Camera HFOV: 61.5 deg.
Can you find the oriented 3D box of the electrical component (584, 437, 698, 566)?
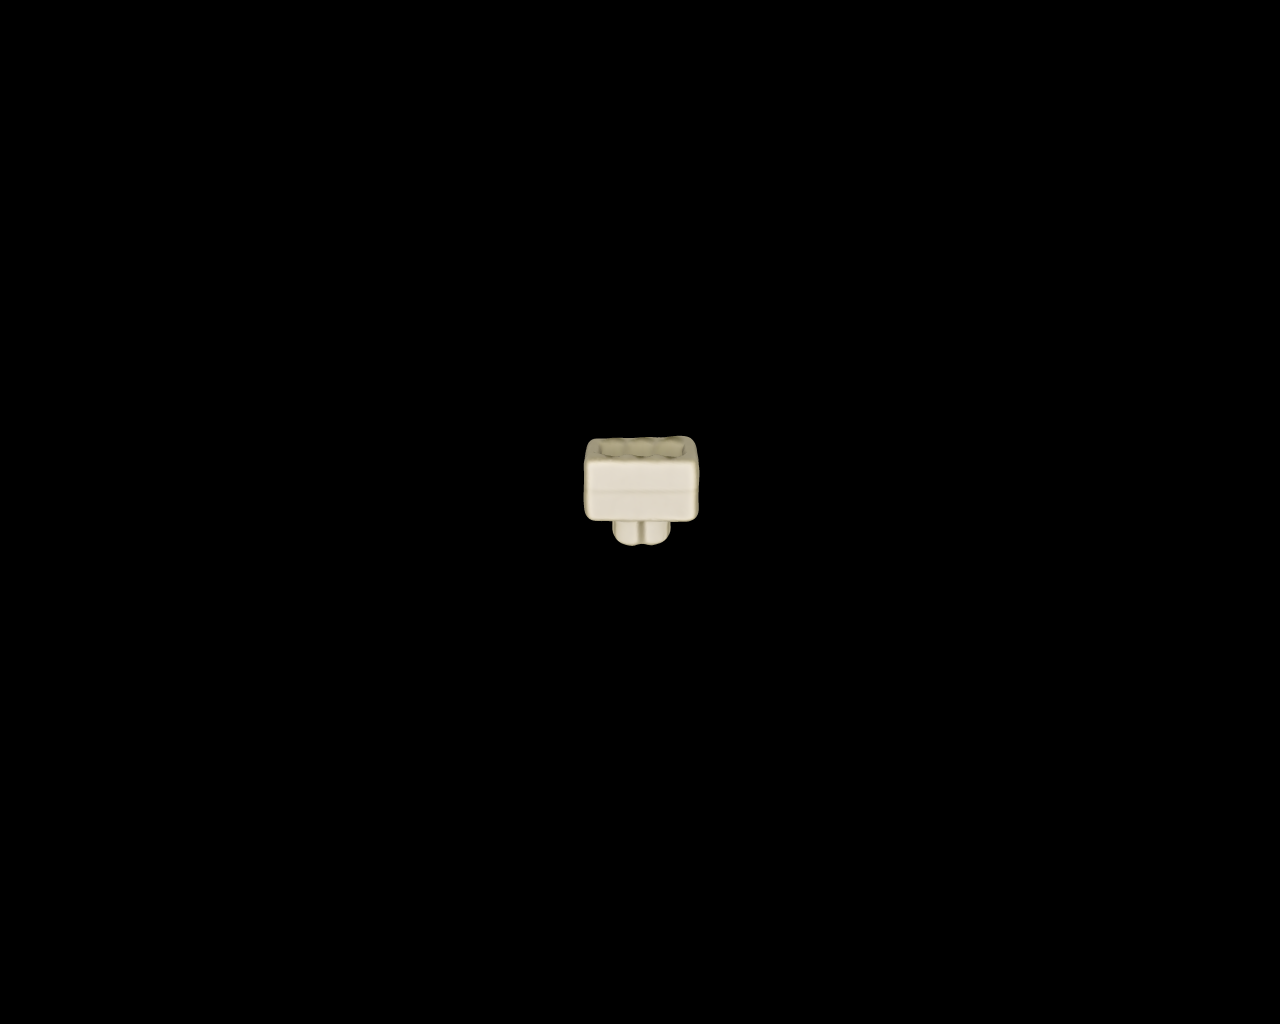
[{"bbox_3d":[0.001,-0.003,0.650,0.066,0.076,0.047,0,21,0],"label":"electrical component"}]
